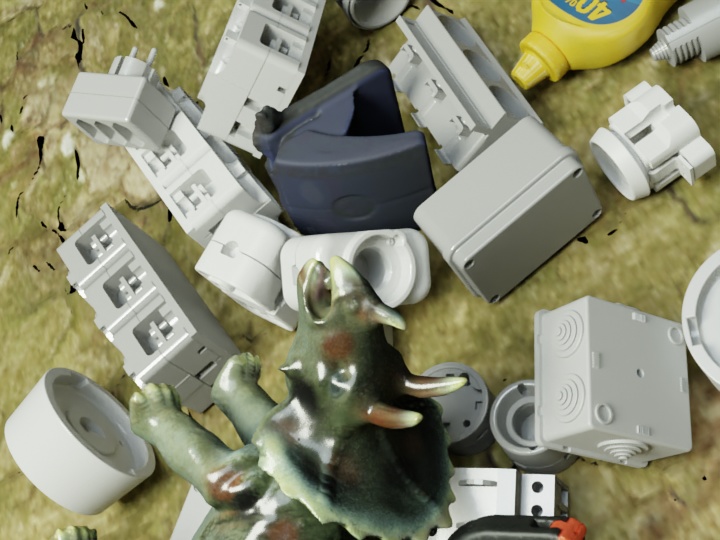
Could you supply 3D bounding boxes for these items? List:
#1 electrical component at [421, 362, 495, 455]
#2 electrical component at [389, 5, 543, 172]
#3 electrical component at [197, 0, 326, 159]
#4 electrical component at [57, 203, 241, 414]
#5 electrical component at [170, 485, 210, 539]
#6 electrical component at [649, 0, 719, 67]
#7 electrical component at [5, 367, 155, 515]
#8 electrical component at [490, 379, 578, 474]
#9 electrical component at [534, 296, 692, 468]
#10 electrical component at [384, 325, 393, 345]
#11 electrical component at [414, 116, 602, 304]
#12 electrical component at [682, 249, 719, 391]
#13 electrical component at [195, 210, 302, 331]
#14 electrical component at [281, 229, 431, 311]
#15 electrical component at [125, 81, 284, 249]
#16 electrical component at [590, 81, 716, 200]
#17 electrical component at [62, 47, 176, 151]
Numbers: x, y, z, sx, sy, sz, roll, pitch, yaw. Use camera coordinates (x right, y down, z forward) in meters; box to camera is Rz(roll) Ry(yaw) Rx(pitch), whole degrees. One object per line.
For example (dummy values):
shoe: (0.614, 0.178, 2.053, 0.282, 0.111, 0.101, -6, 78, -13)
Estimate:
electrical component: (0.066, 0.095, 0.724, 0.055, 0.047, 0.055, -9, 64, 20)
electrical component: (0.075, -0.132, 0.810, 0.063, 0.079, 0.121, -50, 53, 31)
electrical component: (-0.077, -0.175, 0.845, 0.089, 0.062, 0.150, -55, 17, 41)
electrical component: (-0.162, 0.032, 0.827, 0.062, 0.089, 0.150, -42, 58, 1)
electrical component: (-0.076, 0.207, 0.730, 0.109, 0.056, 0.108, 12, 73, 27)
electrical component: (0.247, -0.173, 0.769, 0.081, 0.043, 0.043, -27, 59, 11)
electrical component: (-0.212, 0.132, 0.797, 0.060, 0.108, 0.108, -44, 58, 7)
electrical component: (0.114, 0.101, 0.700, 0.055, 0.047, 0.055, -9, 64, 20)
electrical component: (0.157, 0.069, 0.666, 0.048, 0.100, 0.099, -31, 49, 53)
electrical component: (-0.010, 0.068, 0.753, 0.047, 0.075, 0.083, -10, 64, 19)
electrical component: (0.105, -0.040, 0.751, 0.113, 0.078, 0.057, -40, 55, 2)
electrical component: (0.257, 0.037, 0.659, 0.108, 0.060, 0.108, -9, 64, 20)
electrical component: (-0.071, -0.002, 0.799, 0.054, 0.095, 0.059, 23, 78, 30)
electrical component: (0.000, 0.000, 0.757, 0.059, 0.095, 0.053, -2, 93, 59)
electrical component: (-0.127, -0.078, 0.862, 0.062, 0.089, 0.150, -41, 58, 2)
electrical component: (0.197, -0.085, 0.743, 0.057, 0.058, 0.078, -35, 58, 2)
electrical component: (-0.179, -0.139, 0.829, 0.066, 0.047, 0.076, 9, 71, 27)
